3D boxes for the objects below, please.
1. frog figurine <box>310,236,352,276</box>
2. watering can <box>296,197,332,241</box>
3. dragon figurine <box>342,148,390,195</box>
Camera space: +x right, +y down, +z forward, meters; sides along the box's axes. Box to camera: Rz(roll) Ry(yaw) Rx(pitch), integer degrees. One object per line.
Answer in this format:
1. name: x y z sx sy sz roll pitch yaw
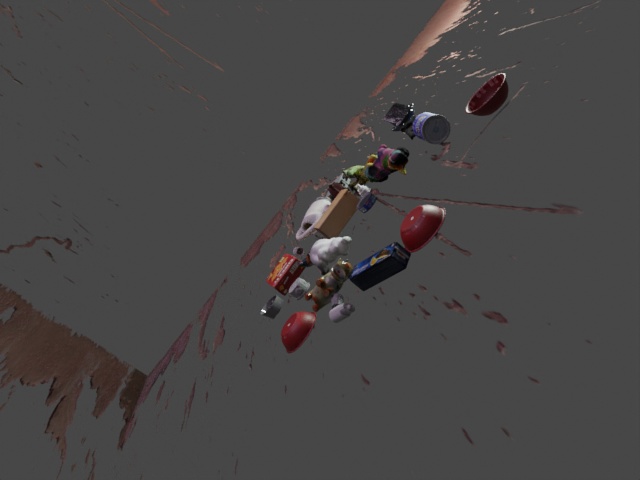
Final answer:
1. frog figurine: 0.037 0.034 1.898 0.140 0.123 0.156 -38 -12 -45
2. watering can: 0.007 -0.121 2.410 0.342 0.103 0.230 -39 18 38
3. dragon figurine: 0.222 -0.329 2.324 0.243 0.121 0.415 -34 17 2
